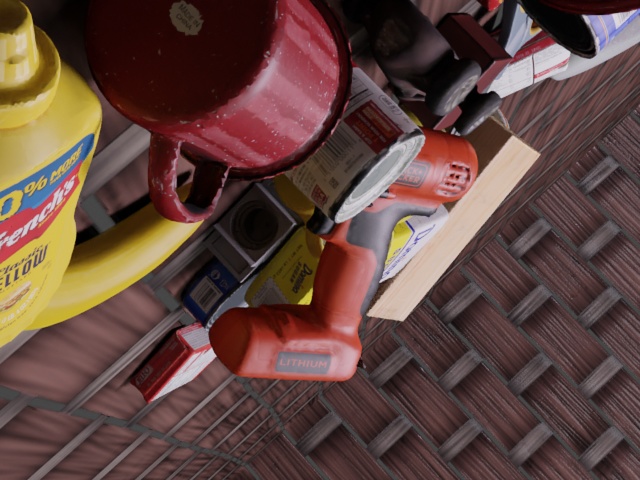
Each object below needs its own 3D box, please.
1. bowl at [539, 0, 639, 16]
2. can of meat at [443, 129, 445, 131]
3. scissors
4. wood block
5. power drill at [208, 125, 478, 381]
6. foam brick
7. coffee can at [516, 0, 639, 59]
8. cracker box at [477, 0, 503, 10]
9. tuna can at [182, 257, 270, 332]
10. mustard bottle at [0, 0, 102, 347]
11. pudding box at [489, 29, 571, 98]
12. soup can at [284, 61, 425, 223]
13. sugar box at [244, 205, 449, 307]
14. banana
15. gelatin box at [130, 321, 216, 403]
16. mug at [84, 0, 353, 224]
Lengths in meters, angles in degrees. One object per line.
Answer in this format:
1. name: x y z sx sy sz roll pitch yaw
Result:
1. bowl: 0.191 -0.217 0.664 0.162 0.162 0.055 -43 133 -1
2. can of meat: 0.048 -0.060 0.905 0.083 0.057 0.102 -25 159 -53
3. scissors: 0.142 -0.155 0.860 0.201 0.016 0.096 -52 150 -4
4. wood block: 0.095 -0.033 0.994 0.206 0.091 0.090 -52 154 12
5. power drill: -0.004 0.001 0.680 0.184 0.057 0.188 9 118 -33
6. foam brick: 0.102 -0.131 0.837 0.078 0.051 0.052 -48 169 26
7. coffee can: 0.215 -0.217 0.777 0.140 0.103 0.102 -43 169 1
8. cracker box: 0.147 -0.233 0.546 0.214 0.072 0.164 -43 170 2
9. tuna can: -0.074 0.036 0.892 0.086 0.034 0.086 -41 169 -10
10. mustard bottle: -0.128 -0.021 0.403 0.096 0.058 0.192 -38 168 -35
11. pudding box: 0.178 -0.165 0.958 0.090 0.039 0.113 -23 170 8
12. soup can: -0.003 -0.067 0.562 0.068 0.102 0.068 -41 169 -10
13. sugar box: 0.026 0.012 0.862 0.175 0.048 0.093 -18 156 -49
14. banana: -0.125 0.010 0.593 0.070 0.037 0.197 -48 168 29
15. gelatin box: -0.126 0.108 0.993 0.073 0.030 0.089 -46 168 23
16. mug: -0.045 -0.064 0.428 0.081 0.093 0.117 21 86 -73
